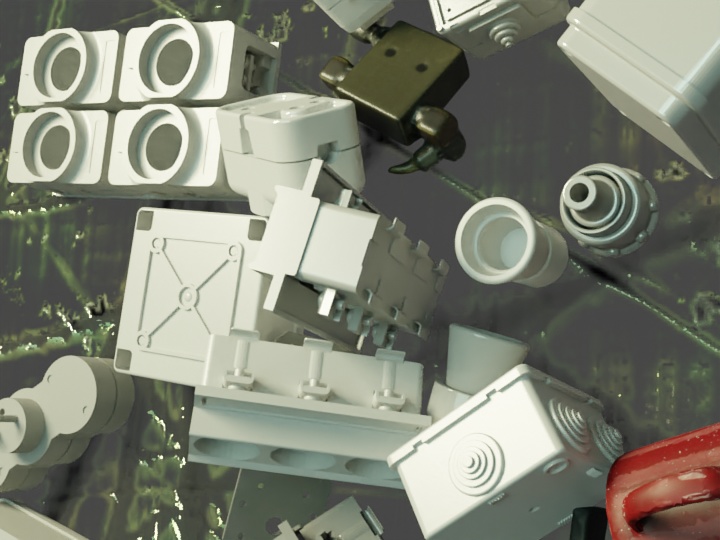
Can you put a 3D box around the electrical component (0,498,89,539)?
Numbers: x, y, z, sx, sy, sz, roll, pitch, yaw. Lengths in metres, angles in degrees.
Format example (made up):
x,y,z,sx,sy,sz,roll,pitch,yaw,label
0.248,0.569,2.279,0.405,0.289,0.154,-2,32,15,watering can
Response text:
x,y,z,sx,sy,sz,roll,pitch,yaw,label
-0.228,0.208,0.725,0.113,0.057,0.078,17,92,32,electrical component

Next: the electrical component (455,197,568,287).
x,y,z,sx,sy,sz,roll,pitch,yaw,label
0.084,-0.011,0.567,0.044,0.065,0.044,-5,81,30,electrical component

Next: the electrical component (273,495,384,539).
x,y,z,sx,sy,sz,roll,pitch,yaw,label
0.006,0.189,0.580,0.063,0.078,0.121,-31,64,-11,electrical component

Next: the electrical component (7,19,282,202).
x,y,z,sx,sy,sz,roll,pitch,yaw,label
-0.151,-0.105,0.724,0.186,0.060,0.105,3,85,31,electrical component

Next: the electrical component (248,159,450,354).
x,y,z,sx,sy,sz,roll,pitch,yaw,label
0.000,0.000,0.578,0.063,0.121,0.078,14,81,24,electrical component

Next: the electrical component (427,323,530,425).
x,y,z,sx,sy,sz,roll,pitch,yaw,label
0.063,0.061,0.581,0.045,0.045,0.055,16,92,32,electrical component

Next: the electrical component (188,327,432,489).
x,y,z,sx,sy,sz,roll,pitch,yaw,label
-0.028,0.076,0.587,0.121,0.078,0.063,9,61,-6,electrical component

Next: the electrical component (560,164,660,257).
x,y,z,sx,sy,sz,roll,pitch,yaw,label
0.122,-0.034,0.549,0.048,0.062,0.048,-5,80,30,electrical component

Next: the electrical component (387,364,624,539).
x,y,z,sx,sy,sz,roll,pitch,yaw,label
0.077,0.099,0.536,0.100,0.100,0.048,-38,53,21,electrical component

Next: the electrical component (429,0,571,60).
x,y,z,sx,sy,sz,roll,pitch,yaw,label
0.075,-0.163,0.597,0.062,0.061,0.096,-22,71,28,electrical component

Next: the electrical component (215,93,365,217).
x,y,z,sx,sy,sz,roll,pitch,yaw,label
-0.041,-0.067,0.631,0.095,0.054,0.059,21,124,56,electrical component

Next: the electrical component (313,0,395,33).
x,y,z,sx,sy,sz,roll,pitch,yaw,label
0.000,-0.186,0.629,0.062,0.061,0.096,-33,39,25,electrical component

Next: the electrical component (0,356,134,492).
x,y,z,sx,sy,sz,roll,pitch,yaw,label
-0.226,0.106,0.729,0.138,0.074,0.052,-35,67,22,electrical component

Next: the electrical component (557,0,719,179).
x,y,z,sx,sy,sz,roll,pitch,yaw,label
0.152,-0.096,0.511,0.078,0.113,0.057,44,102,28,electrical component

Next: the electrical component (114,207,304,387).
x,y,z,sx,sy,sz,roll,pitch,yaw,label
-0.091,0.019,0.672,0.109,0.056,0.108,6,86,31,electrical component
